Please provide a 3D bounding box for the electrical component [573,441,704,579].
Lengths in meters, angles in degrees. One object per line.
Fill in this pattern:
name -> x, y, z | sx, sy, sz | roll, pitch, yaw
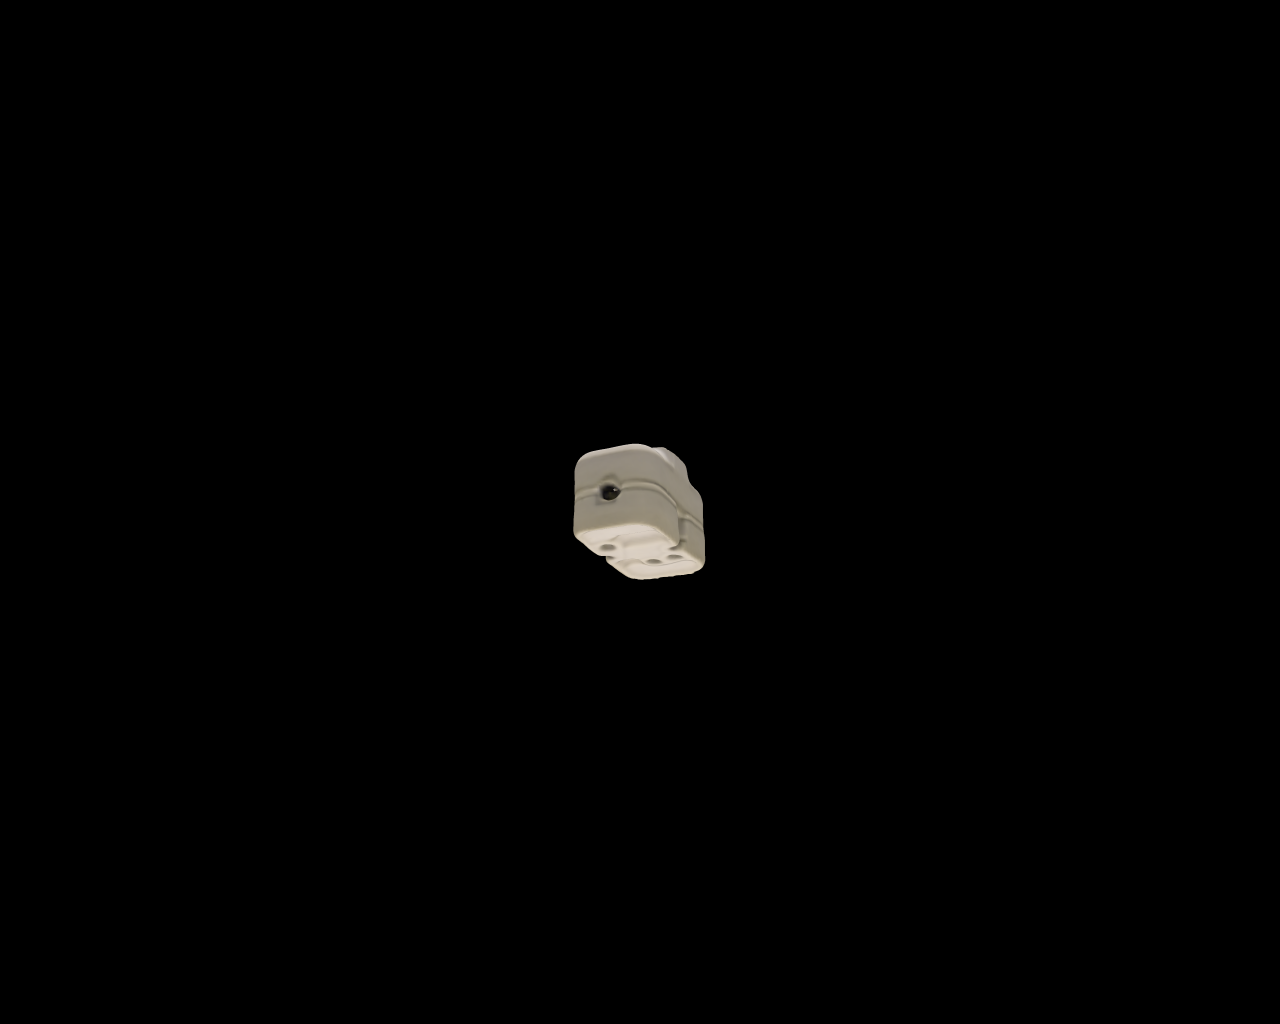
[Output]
electrical component -> 0.001, -0.003, 0.650 | 0.054, 0.059, 0.095 | -9, -24, 22
